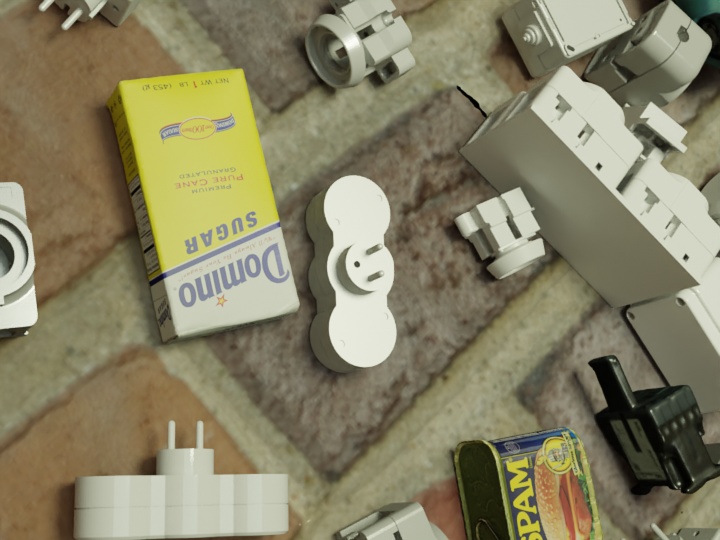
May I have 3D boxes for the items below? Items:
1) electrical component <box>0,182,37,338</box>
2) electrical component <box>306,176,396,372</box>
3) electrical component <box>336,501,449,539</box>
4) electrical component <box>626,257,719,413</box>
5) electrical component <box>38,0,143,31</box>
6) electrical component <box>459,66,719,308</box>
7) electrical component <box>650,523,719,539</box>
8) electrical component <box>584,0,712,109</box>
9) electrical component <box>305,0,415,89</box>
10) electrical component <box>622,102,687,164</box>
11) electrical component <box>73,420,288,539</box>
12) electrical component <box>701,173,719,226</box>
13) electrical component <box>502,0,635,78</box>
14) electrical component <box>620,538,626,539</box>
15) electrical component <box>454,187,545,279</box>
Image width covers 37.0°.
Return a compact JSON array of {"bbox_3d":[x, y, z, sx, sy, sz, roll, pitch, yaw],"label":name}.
[{"bbox_3d":[-0.277,0.000,0.643,0.150,0.062,0.089,-5,81,-25],"label":"electrical component"},{"bbox_3d":[0.000,0.000,0.762,0.052,0.074,0.138,2,78,-24],"label":"electrical component"},{"bbox_3d":[0.032,0.210,0.743,0.056,0.050,0.089,-22,88,-29],"label":"electrical component"},{"bbox_3d":[0.282,0.056,0.877,0.057,0.078,0.113,-35,94,-30],"label":"electrical component"},{"bbox_3d":[-0.187,-0.196,0.735,0.066,0.047,0.076,39,66,-12],"label":"electrical component"},{"bbox_3d":[0.183,-0.063,0.843,0.186,0.105,0.060,44,65,-10],"label":"electrical component"},{"bbox_3d":[0.246,0.231,0.839,0.075,0.047,0.083,48,64,-8],"label":"electrical component"},{"bbox_3d":[0.243,-0.174,0.900,0.059,0.095,0.053,38,66,-13],"label":"electrical component"},{"bbox_3d":[-0.004,-0.172,0.809,0.057,0.058,0.078,-35,94,-29],"label":"electrical component"},{"bbox_3d":[0.228,-0.101,0.893,0.042,0.081,0.063,36,89,-13],"label":"electrical component"},{"bbox_3d":[-0.113,0.134,0.693,0.138,0.052,0.073,4,77,-24],"label":"electrical component"},{"bbox_3d":[0.333,-0.058,0.925,0.051,0.080,0.080,49,64,-13],"label":"electrical component"},{"bbox_3d":[0.165,-0.203,0.890,0.096,0.061,0.061,-28,91,-27],"label":"electrical component"},{"bbox_3d":[0.187,0.232,0.783,0.077,0.044,0.079,-56,150,-56],"label":"electrical component"},{"bbox_3d":[0.113,-0.026,0.837,0.066,0.048,0.055,-24,81,-27],"label":"electrical component"}]
